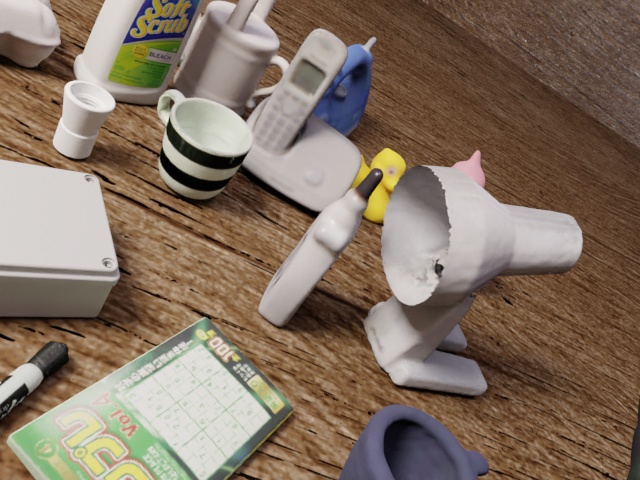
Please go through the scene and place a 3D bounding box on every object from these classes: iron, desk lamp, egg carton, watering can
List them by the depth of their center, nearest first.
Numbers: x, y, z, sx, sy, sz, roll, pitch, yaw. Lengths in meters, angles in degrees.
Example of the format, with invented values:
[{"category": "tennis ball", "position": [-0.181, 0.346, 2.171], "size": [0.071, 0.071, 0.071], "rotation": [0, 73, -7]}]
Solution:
[{"category": "desk lamp", "position": [0.130, 0.041, 0.549], "size": [0.204, 0.213, 0.117], "rotation": [16, 38, -30]}, {"category": "egg carton", "position": [-0.345, -0.236, 0.574], "size": [0.151, 0.069, 0.107], "rotation": [3, 45, -42]}, {"category": "watering can", "position": [-0.108, -0.259, 0.716], "size": [0.173, 0.194, 0.101], "rotation": [24, 34, -20]}, {"category": "iron", "position": [0.014, -0.221, 0.836], "size": [0.118, 0.141, 0.259], "rotation": [37, 32, -1]}]

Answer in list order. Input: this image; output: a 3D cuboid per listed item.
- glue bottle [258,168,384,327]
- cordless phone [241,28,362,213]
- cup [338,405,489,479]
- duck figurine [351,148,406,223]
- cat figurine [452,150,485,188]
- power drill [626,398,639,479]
[{"category": "glue bottle", "position": [0.005, 0.002, 0.514], "size": [0.037, 0.173, 0.078], "rotation": [34, 32, -5]}, {"category": "cordless phone", "position": [-0.002, -0.136, 0.672], "size": [0.148, 0.185, 0.094], "rotation": [31, 33, -10]}, {"category": "cup", "position": [0.059, 0.181, 0.413], "size": [0.118, 0.095, 0.091], "rotation": [11, 41, -36]}, {"category": "duck figurine", "position": [0.078, -0.086, 0.779], "size": [0.078, 0.086, 0.104], "rotation": [-2, 49, -45]}, {"category": "cat figurine", "position": [0.220, -0.089, 0.890], "size": [0.067, 0.117, 0.128], "rotation": [42, 32, 8]}, {"category": "power drill", "position": [0.200, 0.219, 0.395], "size": [0.076, 0.208, 0.229], "rotation": [31, 33, -9]}]
